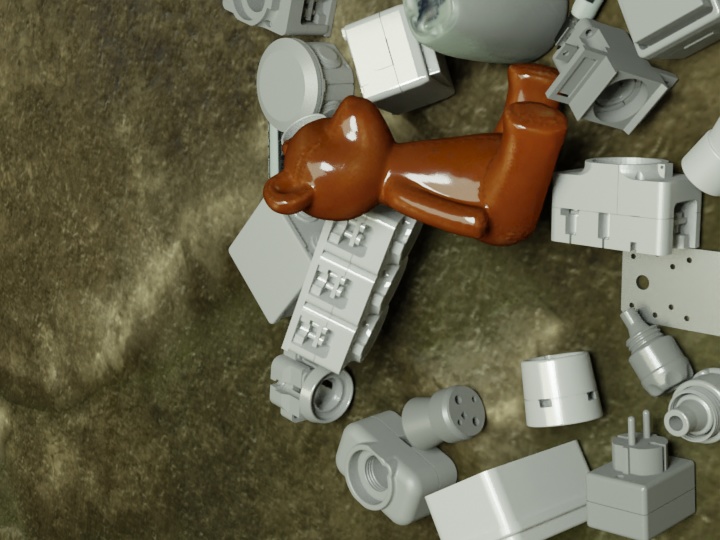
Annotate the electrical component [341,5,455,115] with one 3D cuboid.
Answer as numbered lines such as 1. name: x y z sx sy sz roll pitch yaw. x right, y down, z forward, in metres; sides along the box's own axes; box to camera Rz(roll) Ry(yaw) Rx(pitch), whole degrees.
1. electrical component: 0.036 -0.160 0.824 0.061 0.096 0.061 -17 86 19

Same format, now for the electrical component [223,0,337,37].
1. electrical component: -0.062 -0.283 0.912 0.089 0.062 0.150 33 121 38

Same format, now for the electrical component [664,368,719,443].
1. electrical component: 0.221 0.092 0.696 0.048 0.062 0.048 12 107 44

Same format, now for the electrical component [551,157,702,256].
1. electrical component: 0.178 -0.045 0.720 0.089 0.050 0.055 11 106 45

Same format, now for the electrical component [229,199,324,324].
1. electrical component: -0.065 -0.013 0.983 0.099 0.048 0.099 58 133 20

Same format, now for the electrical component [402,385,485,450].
1. electrical component: 0.068 0.120 0.876 0.055 0.045 0.045 -25 80 46

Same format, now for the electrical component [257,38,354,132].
1. electrical component: -0.048 -0.160 0.932 0.080 0.051 0.080 12 107 44

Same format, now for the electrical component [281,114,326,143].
1. electrical component: -0.014 -0.095 0.903 0.079 0.077 0.044 -23 39 10

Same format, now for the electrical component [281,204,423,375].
1. electrical component: 0.000 0.000 0.881 0.062 0.089 0.150 26 120 9

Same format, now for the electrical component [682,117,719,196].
1. electrical component: 0.231 -0.077 0.665 0.044 0.044 0.065 57 138 22

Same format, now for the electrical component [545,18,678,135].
1. electrical component: 0.161 -0.129 0.707 0.042 0.081 0.063 -53 39 39

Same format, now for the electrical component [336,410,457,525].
1. electrical component: 0.027 0.169 0.919 0.095 0.059 0.053 37 123 35

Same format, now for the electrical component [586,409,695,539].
1. electrical component: 0.191 0.134 0.734 0.047 0.066 0.076 5 102 46

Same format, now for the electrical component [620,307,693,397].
1. electrical component: 0.198 0.054 0.733 0.035 0.035 0.061 -47 62 41

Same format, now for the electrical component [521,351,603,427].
1. electrical component: 0.145 0.086 0.781 0.055 0.055 0.047 -12 86 47

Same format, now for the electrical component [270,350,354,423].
1. electrical component: -0.043 0.106 0.981 0.057 0.058 0.078 21 113 45

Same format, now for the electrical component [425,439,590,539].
1. electrical component: 0.115 0.172 0.788 0.078 0.113 0.057 -35 70 44

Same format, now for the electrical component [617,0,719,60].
1. electrical component: 0.193 -0.185 0.666 0.062 0.061 0.096 -26 80 46
